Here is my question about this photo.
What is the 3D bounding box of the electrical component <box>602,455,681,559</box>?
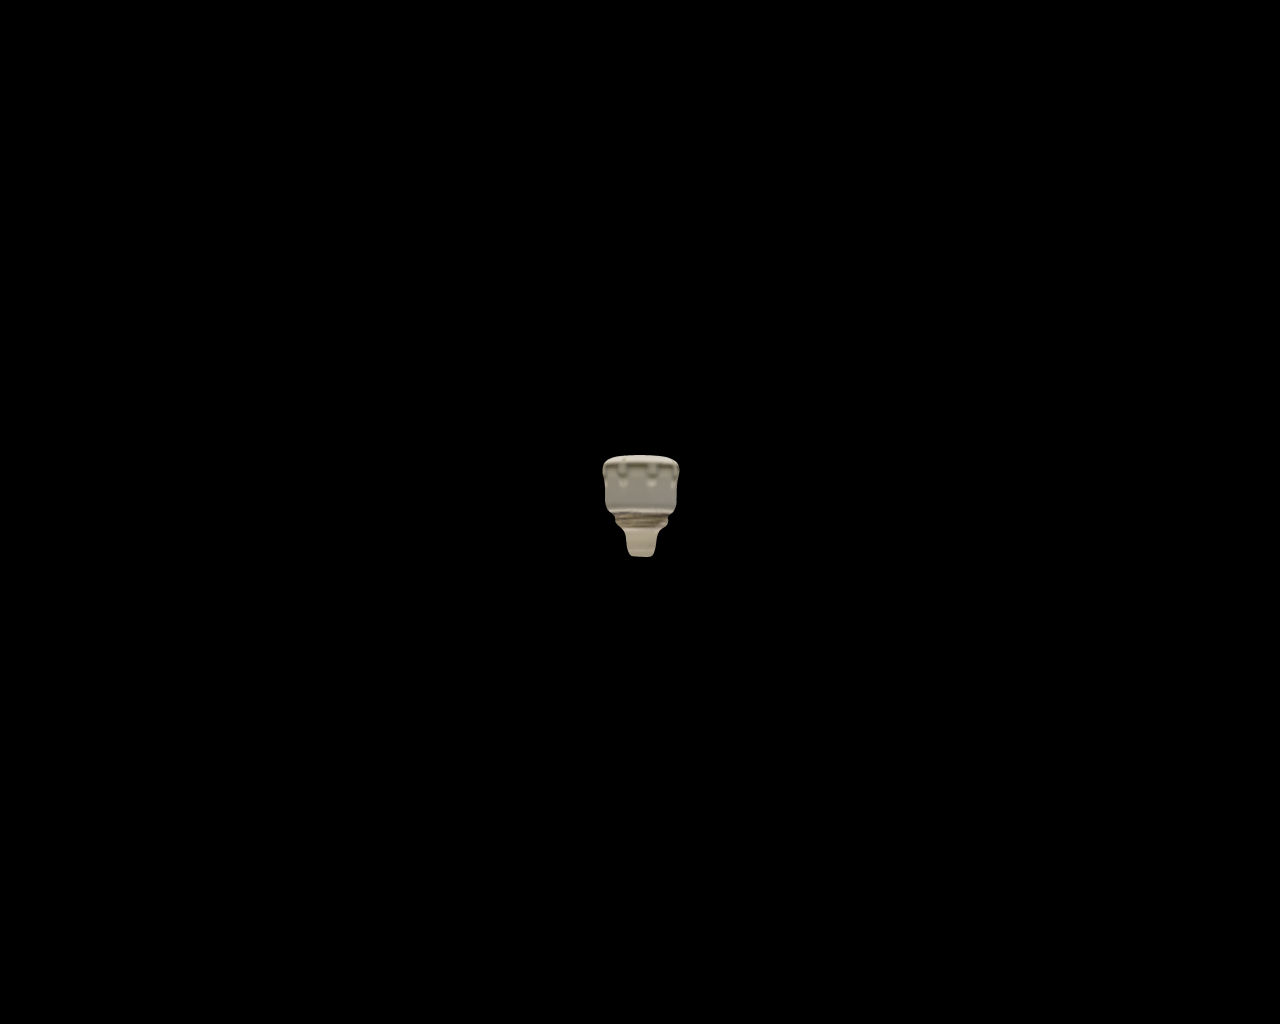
[{"bbox_3d":[0.001,-0.003,0.650,0.048,0.062,0.048,0,-2,0],"label":"electrical component"}]
